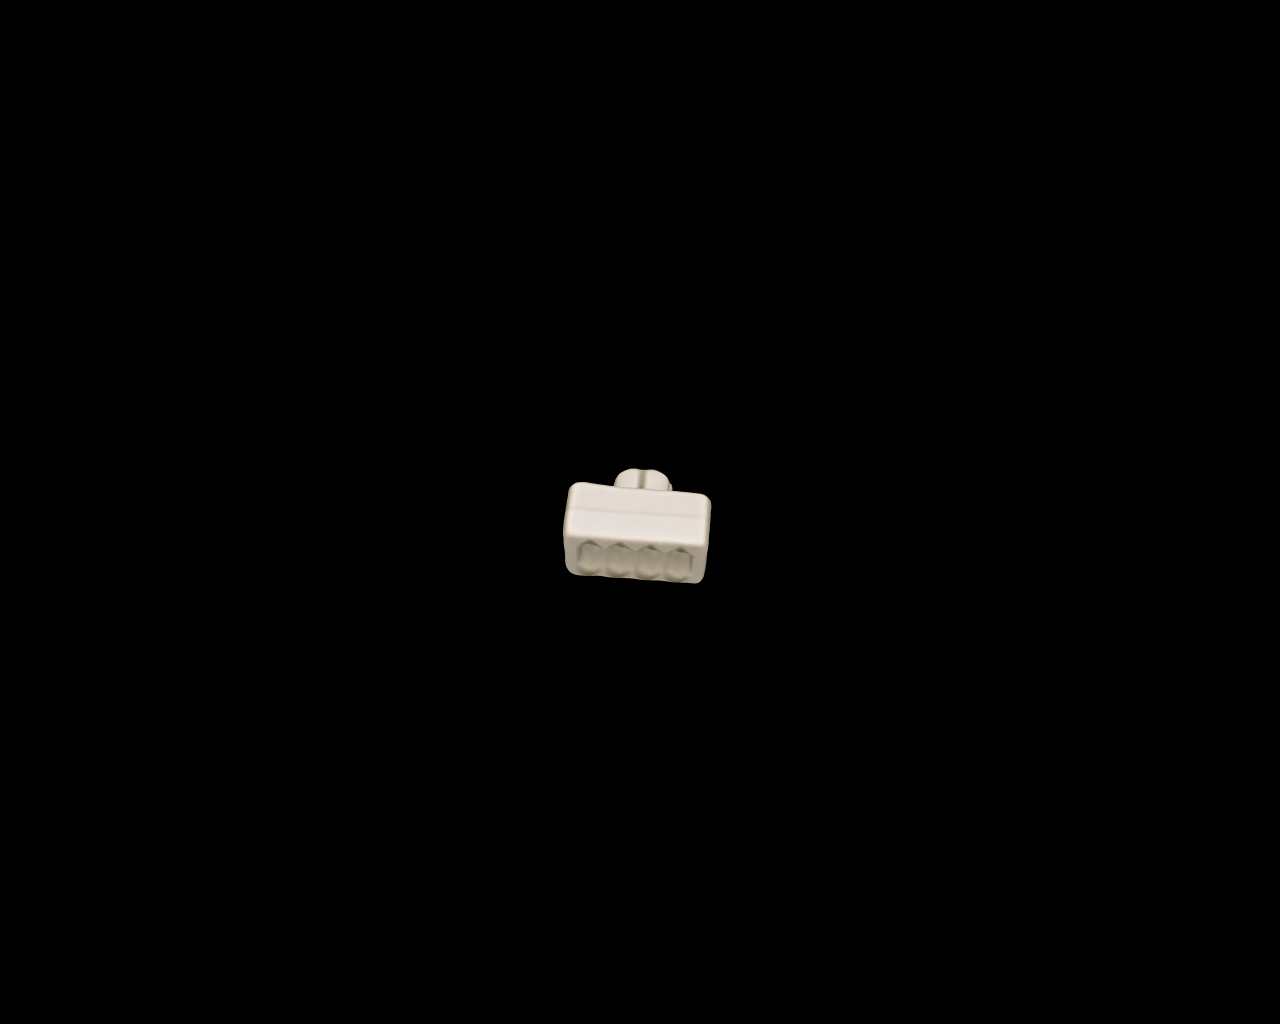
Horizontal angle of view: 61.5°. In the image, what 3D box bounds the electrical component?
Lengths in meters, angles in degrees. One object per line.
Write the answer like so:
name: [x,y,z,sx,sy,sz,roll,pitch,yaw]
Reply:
electrical component: [0.001,-0.003,0.650,0.083,0.076,0.047,5,-31,3]
